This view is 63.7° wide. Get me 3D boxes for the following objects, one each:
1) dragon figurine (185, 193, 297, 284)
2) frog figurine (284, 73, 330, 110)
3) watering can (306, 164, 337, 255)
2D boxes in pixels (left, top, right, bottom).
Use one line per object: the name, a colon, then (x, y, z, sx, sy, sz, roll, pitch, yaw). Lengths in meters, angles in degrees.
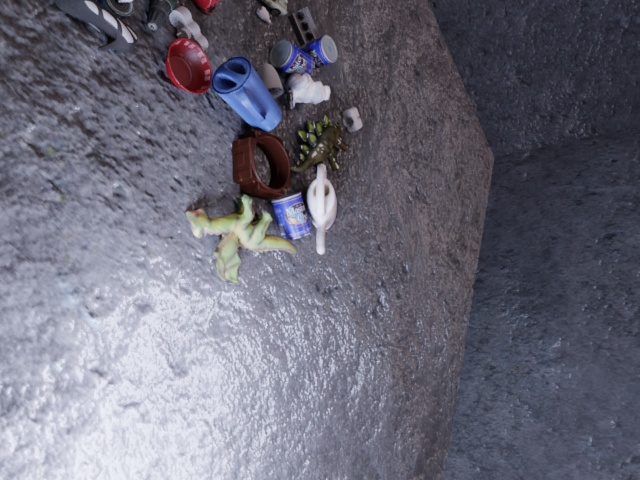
dragon figurine: (-0.230, 0.015, 1.531, 0.404, 0.122, 0.246, 45, 64, -36)
frog figurine: (-0.046, -0.547, 1.861, 0.134, 0.160, 0.125, 85, -18, -58)
watering can: (0.005, -0.090, 1.785, 0.220, 0.104, 0.354, 79, 11, -68)
